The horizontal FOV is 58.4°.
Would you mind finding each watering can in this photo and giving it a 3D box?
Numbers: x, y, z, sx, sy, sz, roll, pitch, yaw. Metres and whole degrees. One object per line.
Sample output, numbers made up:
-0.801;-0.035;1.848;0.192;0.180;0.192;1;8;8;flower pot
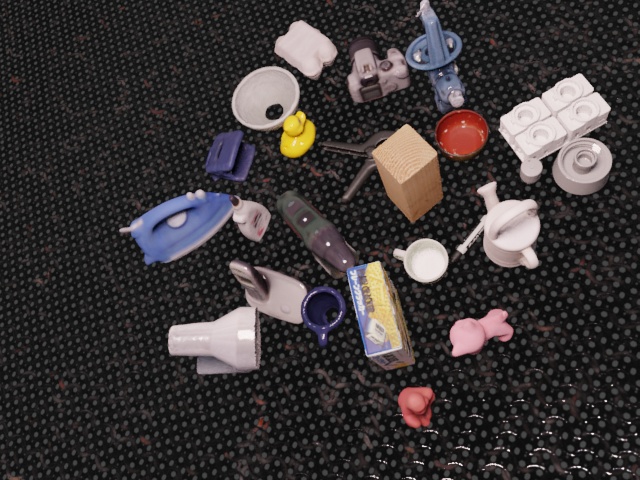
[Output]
0.351;-0.028;1.067;0.172;0.194;0.101;40;85;24;watering can

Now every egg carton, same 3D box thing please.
-0.034;-0.462;1.392;0.150;0.069;0.107;41;86;24;egg carton

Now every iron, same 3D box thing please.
-0.315;-0.055;1.289;0.258;0.142;0.118;-31;66;3;iron

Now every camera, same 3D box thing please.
0.123;-0.408;1.313;0.143;0.101;0.137;-16;68;10;camera

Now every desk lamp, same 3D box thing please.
-0.189;0.206;1.124;0.203;0.214;0.118;-7;70;13;desk lamp

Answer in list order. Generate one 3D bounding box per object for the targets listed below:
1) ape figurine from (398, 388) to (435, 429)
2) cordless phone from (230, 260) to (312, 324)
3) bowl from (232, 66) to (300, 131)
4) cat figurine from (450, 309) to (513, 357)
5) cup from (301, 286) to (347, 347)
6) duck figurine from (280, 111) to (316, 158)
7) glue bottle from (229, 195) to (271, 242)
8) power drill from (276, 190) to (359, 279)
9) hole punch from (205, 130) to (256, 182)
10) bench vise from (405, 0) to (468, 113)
0.178;0.303;1.056;0.078;0.092;0.076;-44;66;-2;ape figurine
-0.101;0.097;1.153;0.147;0.185;0.094;14;76;20;cordless phone
-0.119;-0.323;1.364;0.167;0.075;0.167;-5;70;14;bowl
0.292;0.168;1.057;0.128;0.118;0.067;-29;66;4;cat figurine
0.016;0.160;1.148;0.091;0.095;0.118;-5;70;14;cup
-0.059;-0.247;1.315;0.077;0.086;0.105;28;81;22;duck figurine
-0.158;-0.057;1.229;0.037;0.173;0.078;14;76;20;glue bottle
0.010;0.004;1.142;0.075;0.209;0.229;-44;66;-2;power drill
-0.219;-0.198;1.339;0.101;0.091;0.109;9;74;18;hole punch
0.260;-0.388;1.203;0.121;0.220;0.207;-38;66;0;bench vise
